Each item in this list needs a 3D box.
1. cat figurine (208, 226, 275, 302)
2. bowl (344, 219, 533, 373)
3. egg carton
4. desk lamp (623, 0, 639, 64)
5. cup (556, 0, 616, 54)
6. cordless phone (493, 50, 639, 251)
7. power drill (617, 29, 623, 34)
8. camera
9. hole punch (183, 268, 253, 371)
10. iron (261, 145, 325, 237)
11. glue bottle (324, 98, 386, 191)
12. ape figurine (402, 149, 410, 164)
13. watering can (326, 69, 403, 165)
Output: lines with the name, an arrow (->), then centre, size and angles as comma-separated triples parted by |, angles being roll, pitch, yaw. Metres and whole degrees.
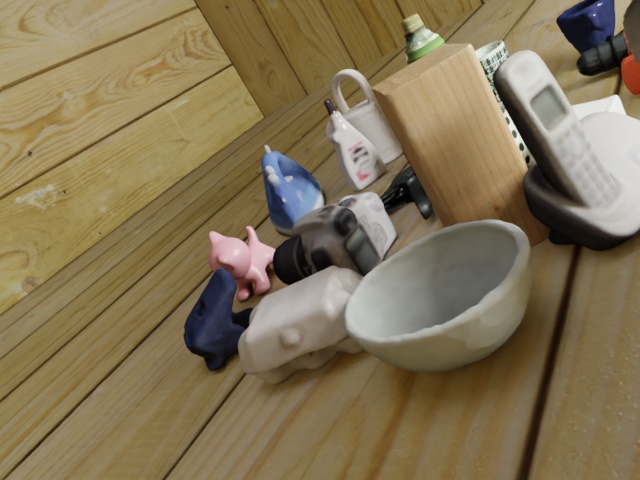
cat figurine -> -0.120, 0.026, 0.871 | 0.067, 0.118, 0.128 | -20, 21, 32
bowl -> 0.108, 0.058, 0.482 | 0.167, 0.075, 0.167 | -28, 18, 10
egg carton -> -0.015, 0.090, 0.605 | 0.150, 0.069, 0.107 | -26, 19, 18
desk lamp -> 0.333, -0.128, 0.377 | 0.203, 0.214, 0.117 | -32, 18, 0
cup -> 0.458, -0.348, 0.958 | 0.091, 0.095, 0.118 | -24, 19, 23
cordless phone -> 0.233, -0.098, 0.509 | 0.148, 0.185, 0.094 | -41, 20, -27
power drill -> 0.497, -0.434, 0.935 | 0.076, 0.209, 0.229 | -37, 19, -16
camera -> 0.007, 0.003, 0.752 | 0.136, 0.101, 0.143 | -16, 23, 40
hole punch -> -0.135, 0.100, 0.742 | 0.101, 0.091, 0.108 | -36, 18, -12
iron -> -0.071, -0.104, 1.100 | 0.118, 0.142, 0.258 | -30, 18, 5
glue bottle -> 0.052, -0.180, 1.047 | 0.078, 0.173, 0.037 | -38, 19, -18
ape figurine -> 0.167, -0.177, 0.984 | 0.078, 0.092, 0.076 | -35, 18, -11
watering can -> 0.083, -0.240, 1.123 | 0.100, 0.194, 0.173 | -19, 21, 33
